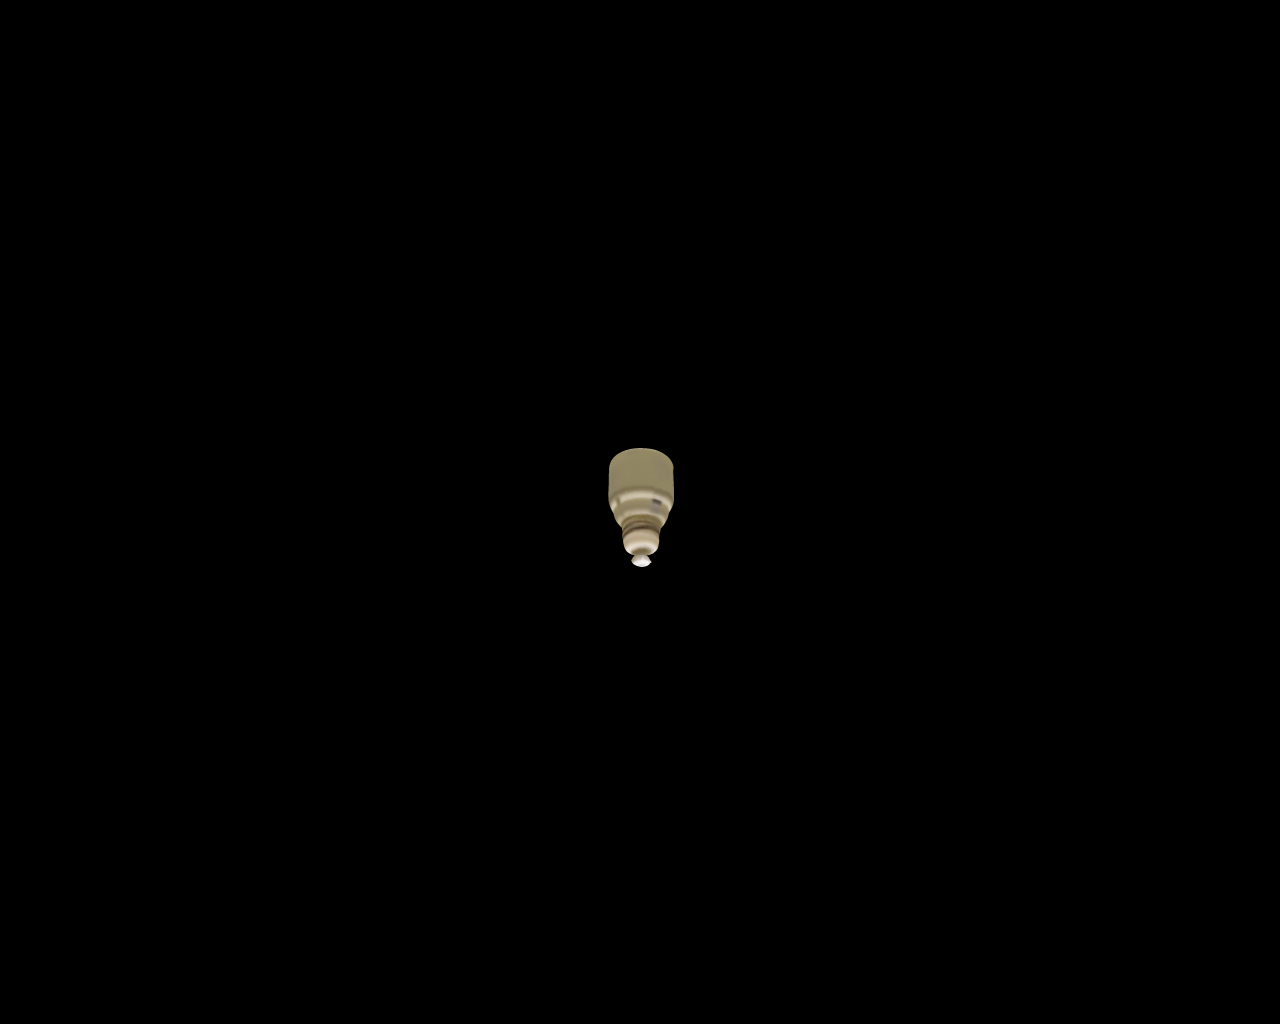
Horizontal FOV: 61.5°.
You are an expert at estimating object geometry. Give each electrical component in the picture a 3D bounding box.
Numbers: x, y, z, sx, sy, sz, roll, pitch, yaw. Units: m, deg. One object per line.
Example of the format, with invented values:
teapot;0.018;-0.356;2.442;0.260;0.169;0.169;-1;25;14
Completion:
electrical component;0.001;-0.003;0.650;0.040;0.078;0.040;0;-29;0
